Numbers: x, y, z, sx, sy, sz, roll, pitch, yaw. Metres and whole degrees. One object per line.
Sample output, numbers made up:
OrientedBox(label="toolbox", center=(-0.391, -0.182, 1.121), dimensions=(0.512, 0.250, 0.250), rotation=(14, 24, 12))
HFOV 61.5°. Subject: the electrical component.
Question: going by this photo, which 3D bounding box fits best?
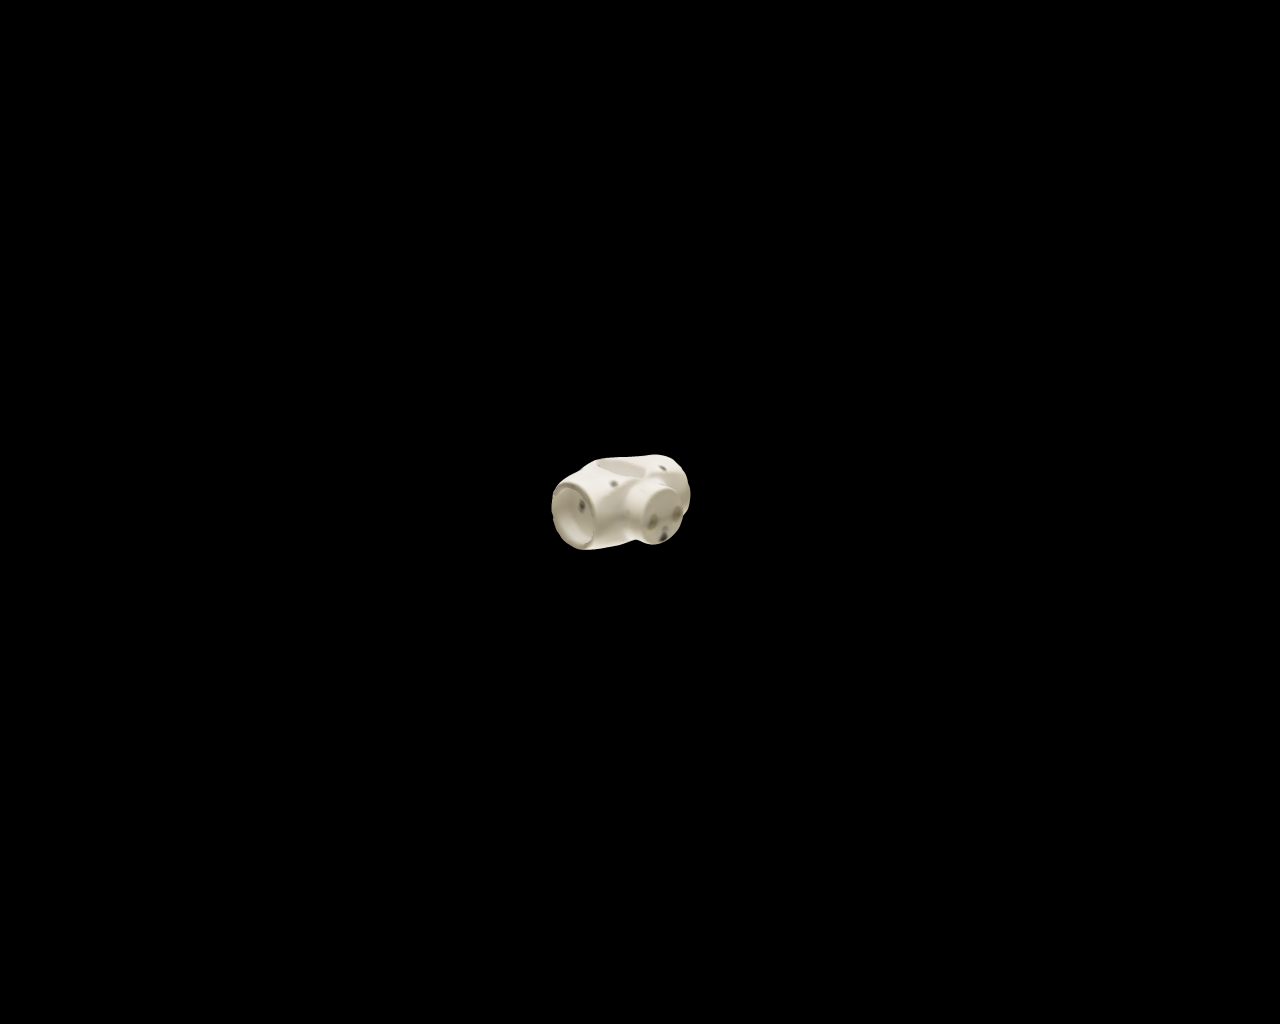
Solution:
OrientedBox(label="electrical component", center=(0.001, -0.003, 0.650), dimensions=(0.077, 0.043, 0.079), rotation=(-17, 27, -38))
